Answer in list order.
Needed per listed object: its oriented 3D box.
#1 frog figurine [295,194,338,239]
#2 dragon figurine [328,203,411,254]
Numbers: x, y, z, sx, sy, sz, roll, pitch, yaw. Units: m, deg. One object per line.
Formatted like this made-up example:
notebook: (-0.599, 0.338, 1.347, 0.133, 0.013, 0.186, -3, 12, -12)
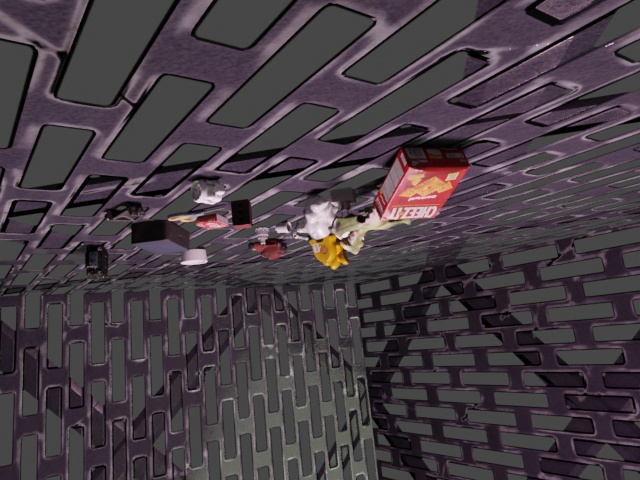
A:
frog figurine: (0.005, -0.077, 1.540, 0.139, 0.123, 0.157, -38, 179, -34)
dragon figurine: (0.139, -0.071, 1.445, 0.244, 0.124, 0.402, -26, 157, -16)
